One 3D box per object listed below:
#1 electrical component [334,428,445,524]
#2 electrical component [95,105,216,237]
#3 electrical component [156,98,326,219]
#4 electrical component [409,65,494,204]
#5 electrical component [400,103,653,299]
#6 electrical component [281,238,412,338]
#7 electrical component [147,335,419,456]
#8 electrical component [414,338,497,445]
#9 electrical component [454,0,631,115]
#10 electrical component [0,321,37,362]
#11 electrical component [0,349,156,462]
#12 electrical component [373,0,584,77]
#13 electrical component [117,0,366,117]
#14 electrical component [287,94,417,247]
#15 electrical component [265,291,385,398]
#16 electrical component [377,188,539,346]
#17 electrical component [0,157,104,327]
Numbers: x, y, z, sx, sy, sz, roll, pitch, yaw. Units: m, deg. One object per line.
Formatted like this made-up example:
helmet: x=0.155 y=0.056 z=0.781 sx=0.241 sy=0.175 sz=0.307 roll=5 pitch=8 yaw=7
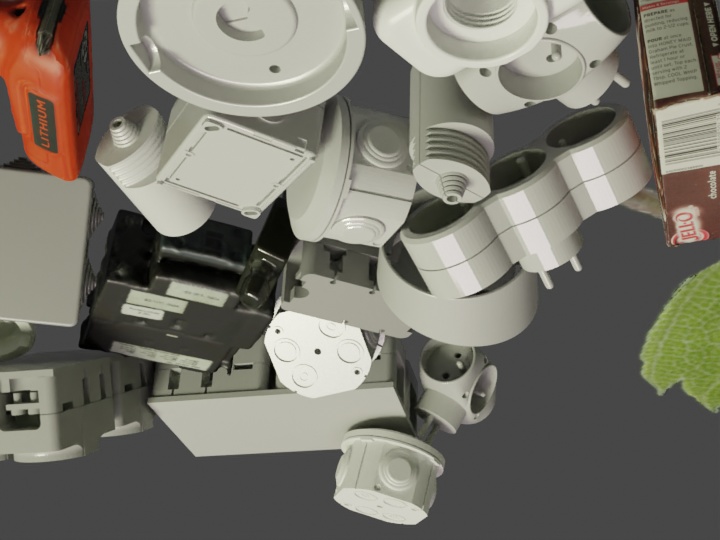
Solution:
electrical component: x=0.021 y=0.155 z=0.814 sx=0.080 sy=0.051 sz=0.080 roll=13 pitch=153 yaw=7
electrical component: x=-0.119 y=-0.059 z=0.614 sx=0.043 sy=0.043 sz=0.081 roll=-8 pitch=147 yaw=17
electrical component: x=-0.065 y=-0.075 z=0.575 sx=0.062 sy=0.061 sz=0.096 roll=19 pitch=152 yaw=-22
electrical component: x=0.047 y=-0.069 z=0.551 sx=0.043 sy=0.081 sz=0.043 roll=2 pitch=148 yaw=1
electrical component: x=0.097 y=-0.024 z=0.582 sx=0.138 sy=0.052 sz=0.073 roll=-32 pitch=114 yaw=-3
electrical component: x=0.000 y=0.000 z=0.689 sx=0.089 sy=0.055 sz=0.050 roll=15 pitch=146 yaw=-19
electrical component: x=-0.055 y=0.093 z=0.837 sx=0.186 sy=0.060 sz=0.105 roll=-5 pitch=148 yaw=12
electrical component: x=0.068 y=0.099 z=0.825 sx=0.044 sy=0.079 sz=0.077 roll=21 pitch=158 yaw=30
electrical component: x=0.099 y=-0.104 z=0.525 sx=0.079 sy=0.044 sz=0.077 roll=27 pitch=141 yaw=-33
electrical component: x=-0.268 y=0.012 z=0.721 sx=0.108 sy=0.060 sz=0.108 roll=2 pitch=149 yaw=1
electrical component: x=-0.221 y=0.094 z=0.765 sx=0.105 sy=0.060 sz=0.186 roll=-5 pitch=180 yaw=11
electrical component: x=0.053 y=-0.130 z=0.473 sx=0.095 sy=0.059 sz=0.054 roll=-25 pitch=139 yaw=36
electrical component: x=-0.050 y=-0.127 z=0.484 sx=0.108 sy=0.060 sz=0.108 roll=2 pitch=148 yaw=1
electrical component: x=-0.006 y=-0.052 z=0.584 sx=0.051 sy=0.080 sz=0.080 roll=10 pitch=148 yaw=-21
electrical component: x=-0.024 y=0.044 z=0.740 sx=0.080 sy=0.051 sz=0.080 roll=4 pitch=114 yaw=9
electrical component: x=0.059 y=-0.003 z=0.644 sx=0.099 sy=0.099 sz=0.064 roll=0 pitch=142 yaw=4
electrical component: x=-0.206 y=-0.017 z=0.639 sx=0.100 sy=0.099 sz=0.048 roll=6 pitch=-174 yaw=-9
